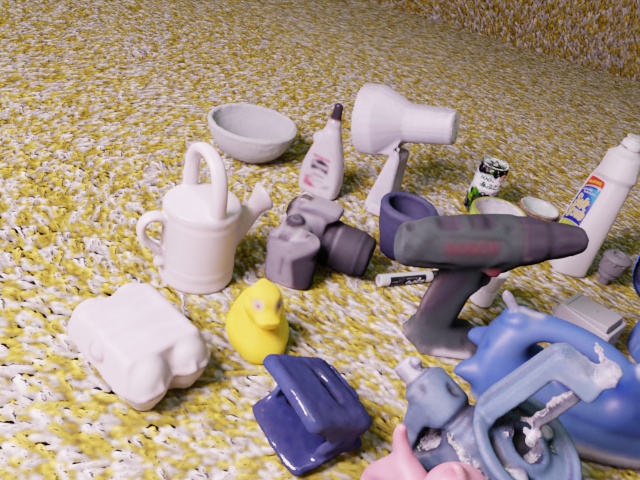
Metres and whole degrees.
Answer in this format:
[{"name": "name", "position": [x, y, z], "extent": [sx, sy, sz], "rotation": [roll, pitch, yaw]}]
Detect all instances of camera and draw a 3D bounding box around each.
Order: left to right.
[{"name": "camera", "position": [0.008, 0.003, 0.826], "extent": [0.136, 0.101, 0.143], "rotation": [21, 34, 9]}]

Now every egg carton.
[{"name": "egg carton", "position": [-0.197, 0.111, 0.619], "extent": [0.150, 0.069, 0.107], "rotation": [35, 38, 27]}]

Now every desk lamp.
[{"name": "desk lamp", "position": [0.144, -0.147, 0.995], "extent": [0.203, 0.213, 0.118], "rotation": [25, 35, 16]}]

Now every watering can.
[{"name": "watering can", "position": [-0.146, -0.037, 0.740], "extent": [0.100, 0.194, 0.173], "rotation": [31, 37, 23]}]

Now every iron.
[{"name": "iron", "position": [0.300, 0.161, 0.672], "extent": [0.257, 0.141, 0.119], "rotation": [24, 35, 14]}]

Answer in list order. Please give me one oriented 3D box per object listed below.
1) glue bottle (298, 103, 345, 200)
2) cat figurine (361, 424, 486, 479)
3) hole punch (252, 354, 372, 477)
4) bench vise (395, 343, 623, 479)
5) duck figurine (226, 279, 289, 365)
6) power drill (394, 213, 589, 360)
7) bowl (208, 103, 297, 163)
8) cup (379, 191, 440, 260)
[{"name": "glue bottle", "position": [0.013, -0.156, 0.994], "extent": [0.078, 0.173, 0.037], "rotation": [24, 35, 14]}, {"name": "cat figurine", "position": [0.105, 0.226, 0.524], "extent": [0.067, 0.118, 0.127], "rotation": [-14, 43, -35]}, {"name": "hole punch", "position": [-0.006, 0.166, 0.593], "extent": [0.101, 0.091, 0.108], "rotation": [-12, 42, -34]}, {"name": "bench vise", "position": [0.167, 0.168, 0.541], "extent": [0.207, 0.220, 0.122], "rotation": [21, 34, 10]}, {"name": "duck figurine", "position": [-0.071, 0.085, 0.690], "extent": [0.078, 0.086, 0.104], "rotation": [0, 36, -21]}, {"name": "power drill", "position": [0.195, 0.053, 0.728], "extent": [0.230, 0.208, 0.075], "rotation": [9, 34, -9]}, {"name": "bowl", "position": [-0.130, -0.192, 1.079], "extent": [0.167, 0.075, 0.167], "rotation": [10, 34, -7]}, {"name": "cup", "position": [0.142, -0.012, 0.905], "extent": [0.117, 0.095, 0.092], "rotation": [22, 34, 11]}]
